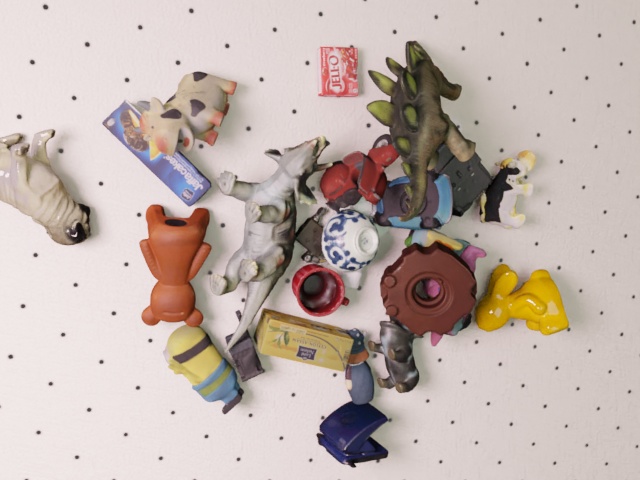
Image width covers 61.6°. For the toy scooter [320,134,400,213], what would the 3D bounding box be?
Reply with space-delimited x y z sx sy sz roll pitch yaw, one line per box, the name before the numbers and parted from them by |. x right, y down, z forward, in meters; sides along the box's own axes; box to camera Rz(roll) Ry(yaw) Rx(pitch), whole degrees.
toy scooter | 0.068 -0.102 0.961 0.075 0.184 0.135 34 44 -31

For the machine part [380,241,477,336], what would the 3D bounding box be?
machine part | 0.201 0.092 0.997 0.179 0.056 0.179 2 105 6

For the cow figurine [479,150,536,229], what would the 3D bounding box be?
cow figurine | 0.384 -0.110 1.111 0.098 0.068 0.167 13 93 -10

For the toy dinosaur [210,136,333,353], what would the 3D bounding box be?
toy dinosaur | -0.092 -0.007 0.969 0.192 0.131 0.404 -11 121 -50

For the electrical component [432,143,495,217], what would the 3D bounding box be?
electrical component | 0.269 -0.130 1.082 0.134 0.058 0.115 42 84 -16

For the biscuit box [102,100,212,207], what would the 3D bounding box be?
biscuit box | -0.279 -0.147 0.935 0.059 0.063 0.202 -46 105 -4

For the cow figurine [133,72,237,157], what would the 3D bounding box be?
cow figurine | -0.222 -0.211 0.888 0.127 0.195 0.085 20 137 -8

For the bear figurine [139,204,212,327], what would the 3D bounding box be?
bear figurine | -0.256 0.050 0.955 0.120 0.132 0.195 1 115 -13

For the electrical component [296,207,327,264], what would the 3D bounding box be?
electrical component | -0.004 -0.003 1.034 0.102 0.045 0.078 -45 107 -5

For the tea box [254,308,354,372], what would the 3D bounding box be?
tea box | -0.033 0.189 1.025 0.169 0.098 0.068 16 91 -14

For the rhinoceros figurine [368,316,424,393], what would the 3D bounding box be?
rhinoceros figurine | 0.161 0.213 1.077 0.112 0.073 0.190 -11 95 -35

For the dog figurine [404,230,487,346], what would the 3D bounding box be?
dog figurine | 0.233 0.096 1.079 0.191 0.108 0.219 19 95 -17

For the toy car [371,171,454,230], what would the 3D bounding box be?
toy car | 0.183 -0.066 1.024 0.162 0.103 0.109 -5 82 29

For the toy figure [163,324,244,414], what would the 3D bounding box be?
toy figure | -0.211 0.234 0.995 0.180 0.082 0.089 47 74 -11

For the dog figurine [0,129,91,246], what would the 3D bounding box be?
dog figurine | -0.485 -0.070 0.883 0.173 0.121 0.190 0 119 18

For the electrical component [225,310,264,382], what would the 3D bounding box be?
electrical component | -0.149 0.196 1.008 0.048 0.075 0.119 -23 106 -11

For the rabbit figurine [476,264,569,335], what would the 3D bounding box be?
rabbit figurine | 0.410 0.135 1.127 0.173 0.122 0.162 -17 99 7

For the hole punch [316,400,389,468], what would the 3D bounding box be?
hole punch | 0.066 0.376 1.062 0.116 0.142 0.092 -2 100 -28

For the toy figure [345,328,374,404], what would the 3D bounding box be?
toy figure | 0.072 0.251 1.081 0.058 0.064 0.154 -8 96 25

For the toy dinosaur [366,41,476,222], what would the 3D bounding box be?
toy dinosaur | 0.164 -0.199 0.905 0.198 0.105 0.471 30 46 -36
